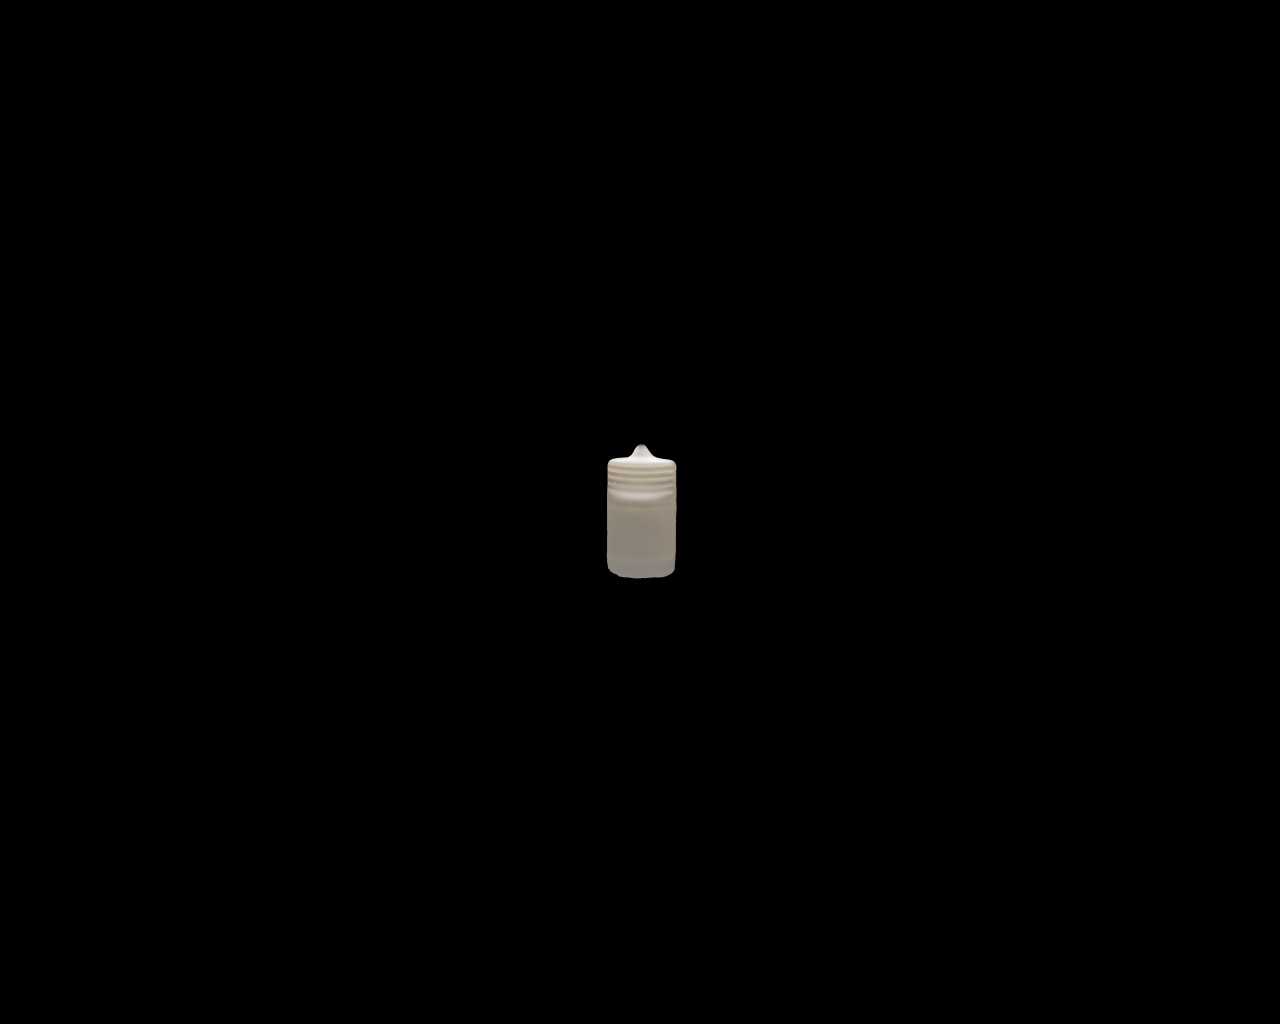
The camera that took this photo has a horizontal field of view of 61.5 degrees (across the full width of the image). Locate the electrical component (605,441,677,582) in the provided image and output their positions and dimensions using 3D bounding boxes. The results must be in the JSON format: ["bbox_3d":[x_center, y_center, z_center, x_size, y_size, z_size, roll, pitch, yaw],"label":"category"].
[{"bbox_3d":[0.001,-0.003,0.650,0.043,0.080,0.043,0,12,0],"label":"electrical component"}]
